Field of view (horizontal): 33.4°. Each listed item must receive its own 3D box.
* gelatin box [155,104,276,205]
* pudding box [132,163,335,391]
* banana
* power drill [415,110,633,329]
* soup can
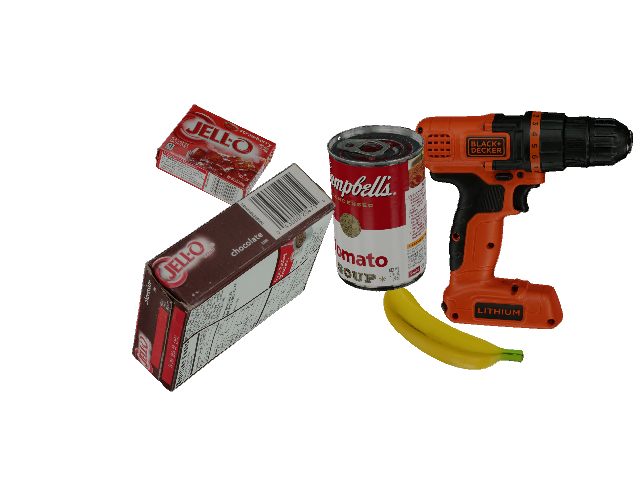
[{"bbox_3d":[-0.096,-0.079,0.981,0.089,0.030,0.073,27,46,3],"label":"gelatin box"},{"bbox_3d":[-0.048,0.021,0.585,0.113,0.039,0.090,-35,-20,-33],"label":"pudding box"},{"bbox_3d":[0.115,0.091,1.101,0.069,0.037,0.198,5,17,-39],"label":"banana"},{"bbox_3d":[0.175,-0.019,0.932,0.185,0.188,0.057,2,13,19],"label":"power drill"},{"bbox_3d":[0.041,-0.024,0.766,0.068,0.102,0.068,-3,28,2],"label":"soup can"}]
